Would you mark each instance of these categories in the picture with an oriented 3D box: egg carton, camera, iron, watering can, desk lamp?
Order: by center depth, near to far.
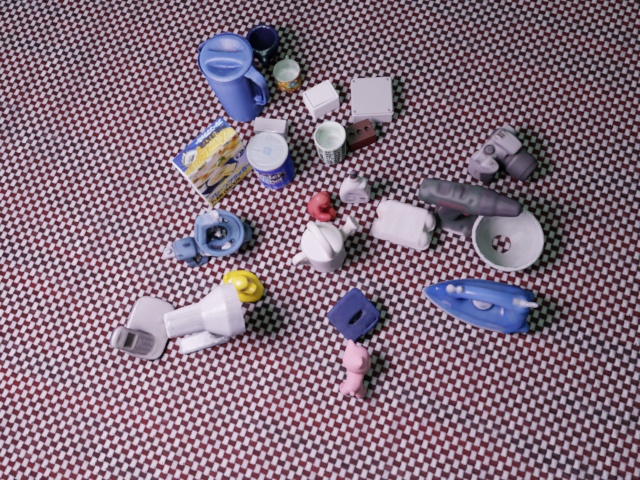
[{"bbox_3d":[-0.260,0.187,1.319,0.203,0.213,0.118,-18,74,0],"label":"desk lamp"},{"bbox_3d":[0.368,0.136,1.322,0.258,0.141,0.119,12,76,8],"label":"iron"},{"bbox_3d":[0.011,0.003,1.357,0.100,0.194,0.173,34,80,12],"label":"watering can"},{"bbox_3d":[0.207,-0.038,1.417,0.150,0.069,0.107,15,77,8],"label":"egg carton"},{"bbox_3d":[0.464,-0.201,1.425,0.136,0.101,0.143,43,82,13],"label":"camera"}]

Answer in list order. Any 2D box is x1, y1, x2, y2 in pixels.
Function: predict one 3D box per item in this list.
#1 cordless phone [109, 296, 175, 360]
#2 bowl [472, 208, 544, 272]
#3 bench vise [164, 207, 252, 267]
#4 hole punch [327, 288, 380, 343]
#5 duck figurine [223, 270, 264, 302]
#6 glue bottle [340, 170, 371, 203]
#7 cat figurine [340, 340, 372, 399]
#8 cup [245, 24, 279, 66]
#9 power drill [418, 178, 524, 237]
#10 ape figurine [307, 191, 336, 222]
[{"bbox_3d":[-0.422,0.201,1.342,0.094,0.185,0.148,11,76,8],"label":"cordless phone"},{"bbox_3d":[0.448,0.002,1.386,0.167,0.075,0.167,-1,75,4],"label":"bowl"},{"bbox_3d":[-0.273,0.000,1.366,0.207,0.220,0.121,-38,75,-6],"label":"bench vise"},{"bbox_3d":[0.082,0.179,1.358,0.109,0.091,0.101,-44,76,-7],"label":"hole punch"},{"bbox_3d":[-0.193,0.108,1.401,0.104,0.086,0.077,26,79,11],"label":"duck figurine"},{"bbox_3d":[0.085,-0.134,1.399,0.078,0.173,0.037,2,75,5],"label":"glue bottle"},{"bbox_3d":[0.082,0.297,1.313,0.067,0.118,0.128,7,76,7],"label":"cat figurine"},{"bbox_3d":[-0.148,-0.511,1.558,0.091,0.095,0.118,-9,75,2],"label":"cup"},{"bbox_3d":[0.341,-0.076,1.345,0.229,0.208,0.076,17,77,9],"label":"power drill"},{"bbox_3d":[0.004,-0.090,1.435,0.076,0.092,0.078,12,76,8],"label":"ape figurine"}]
